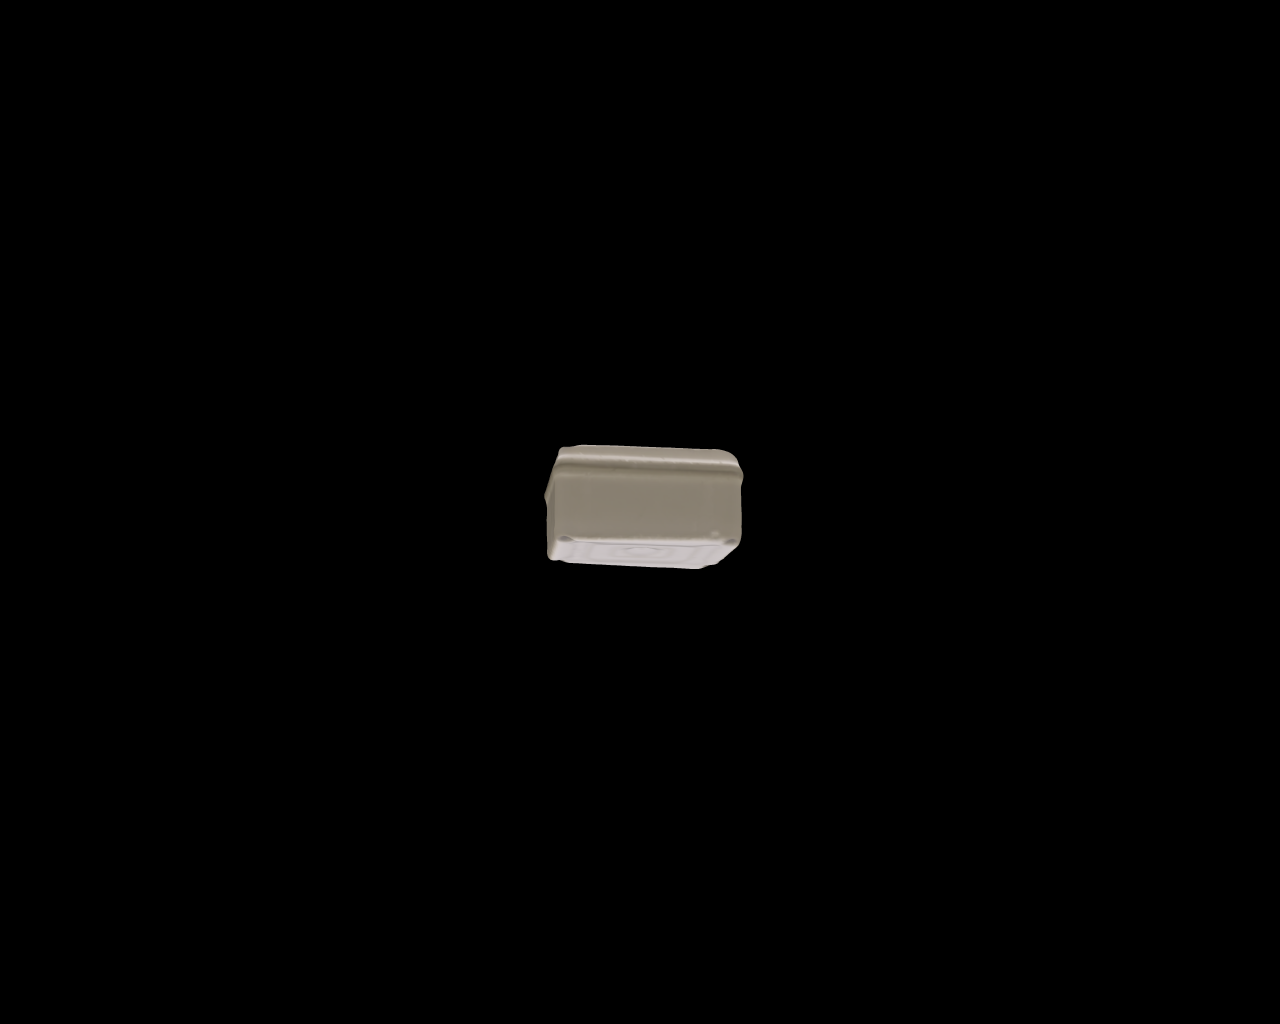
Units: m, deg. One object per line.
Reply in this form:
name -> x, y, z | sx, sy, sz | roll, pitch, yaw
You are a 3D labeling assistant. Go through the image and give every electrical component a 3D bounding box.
electrical component -> 0.001, -0.003, 0.650 | 0.113, 0.057, 0.078 | 3, -15, -9
